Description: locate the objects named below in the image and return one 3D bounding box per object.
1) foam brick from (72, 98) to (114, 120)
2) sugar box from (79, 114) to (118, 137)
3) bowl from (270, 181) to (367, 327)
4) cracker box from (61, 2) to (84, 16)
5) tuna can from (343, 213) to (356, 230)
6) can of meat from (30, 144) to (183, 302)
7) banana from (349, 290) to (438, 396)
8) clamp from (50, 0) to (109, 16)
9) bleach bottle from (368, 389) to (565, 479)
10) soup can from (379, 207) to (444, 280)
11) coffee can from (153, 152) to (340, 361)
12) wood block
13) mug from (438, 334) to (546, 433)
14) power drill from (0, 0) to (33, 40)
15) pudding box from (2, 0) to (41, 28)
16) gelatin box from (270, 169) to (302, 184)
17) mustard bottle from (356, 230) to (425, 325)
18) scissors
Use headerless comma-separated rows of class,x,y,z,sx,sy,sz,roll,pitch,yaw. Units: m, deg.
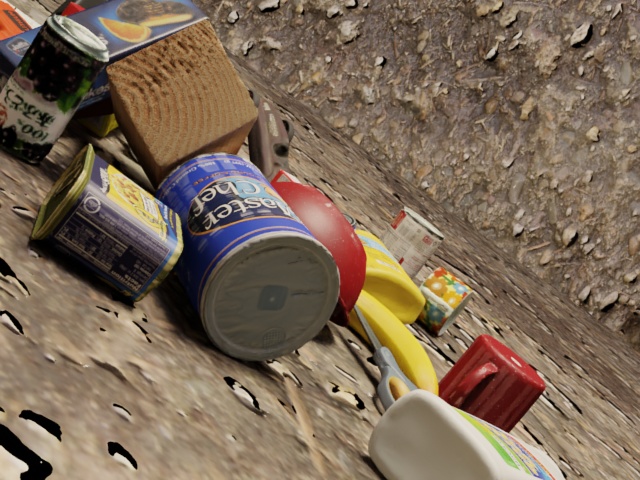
foam brick,-0.216,-0.151,0.995,0.078,0.051,0.053,-13,60,-32
sugar box,-0.198,-0.180,1.101,0.093,0.048,0.176,39,45,7
bowl,-0.006,0.001,0.983,0.162,0.055,0.162,49,-12,14
cracker box,-0.203,-0.181,1.266,0.164,0.072,0.213,43,10,24
tuna can,-0.003,-0.009,1.188,0.086,0.034,0.086,6,17,-2
can of meat,-0.142,-0.011,0.725,0.084,0.057,0.102,37,10,-18
banana,0.056,0.094,1.040,0.069,0.037,0.198,-5,38,-48
clamp,-0.269,-0.258,1.359,0.036,0.164,0.209,-2,13,27
bleach bottle,0.133,0.179,0.832,0.103,0.068,0.250,43,8,29
soup can,0.102,0.017,1.365,0.068,0.102,0.068,36,9,-7
coffee can,-0.060,0.009,0.792,0.102,0.103,0.140,31,12,-36
wood block,-0.120,-0.106,0.917,0.090,0.090,0.206,61,-10,-1
mug,0.157,0.143,1.022,0.093,0.081,0.117,43,11,29
power drill,-0.340,-0.204,0.918,0.185,0.057,0.187,48,16,31
pudding box,-0.319,-0.212,1.090,0.090,0.039,0.113,35,11,-19
gelatin box,-0.032,-0.020,1.126,0.089,0.073,0.030,45,12,36
mustard bottle,0.055,0.032,1.247,0.096,0.058,0.192,24,13,-17
scissors,0.073,0.121,0.956,0.096,0.016,0.202,37,16,-22
